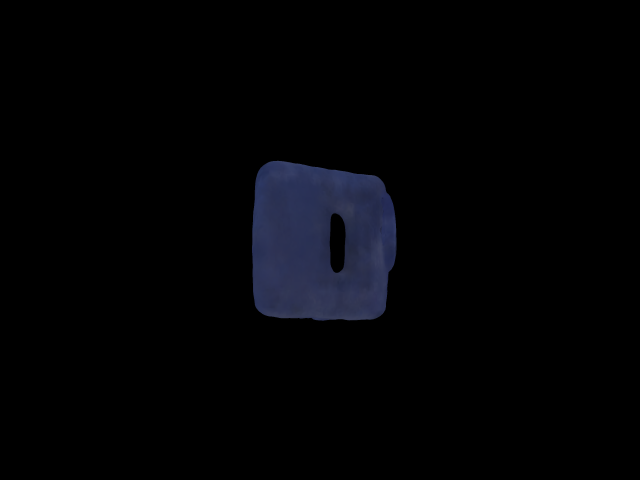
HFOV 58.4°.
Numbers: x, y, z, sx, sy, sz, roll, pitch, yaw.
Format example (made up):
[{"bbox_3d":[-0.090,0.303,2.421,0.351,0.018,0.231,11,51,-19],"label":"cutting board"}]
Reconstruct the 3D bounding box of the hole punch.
[{"bbox_3d":[0.004,0.001,0.400,0.101,0.091,0.109,0,81,0],"label":"hole punch"}]
